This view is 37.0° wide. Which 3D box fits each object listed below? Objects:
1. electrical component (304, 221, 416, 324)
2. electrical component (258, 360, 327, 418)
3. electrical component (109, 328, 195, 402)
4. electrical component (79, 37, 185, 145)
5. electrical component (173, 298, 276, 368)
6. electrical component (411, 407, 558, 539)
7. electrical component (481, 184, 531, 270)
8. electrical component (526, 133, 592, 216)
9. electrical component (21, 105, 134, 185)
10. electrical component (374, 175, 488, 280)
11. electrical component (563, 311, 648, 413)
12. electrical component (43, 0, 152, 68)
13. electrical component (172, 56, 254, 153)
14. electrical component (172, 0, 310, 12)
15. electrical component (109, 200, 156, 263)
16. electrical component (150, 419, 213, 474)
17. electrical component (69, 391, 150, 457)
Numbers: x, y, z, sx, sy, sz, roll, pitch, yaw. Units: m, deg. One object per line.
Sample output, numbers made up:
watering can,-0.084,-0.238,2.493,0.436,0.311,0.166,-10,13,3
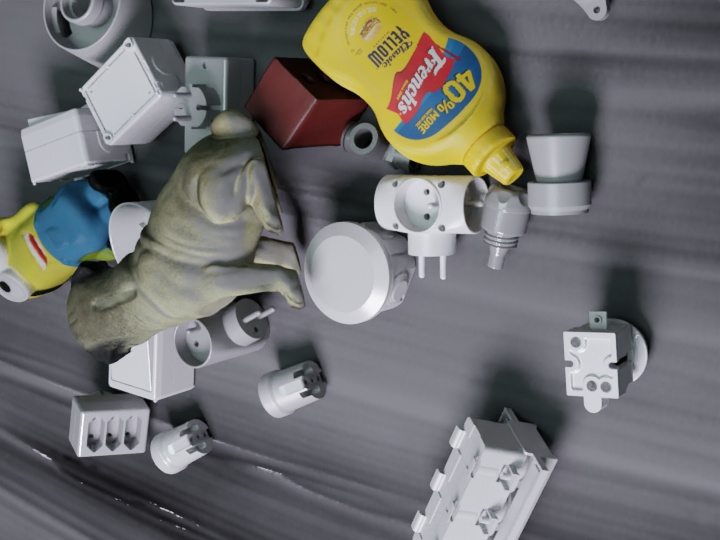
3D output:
electrical component,0.000,0.000,0.853,0.080,0.051,0.080,6,101,33
electrical component,-0.057,0.100,0.916,0.046,0.040,0.040,-24,84,28
electrical component,-0.194,0.078,0.990,0.062,0.061,0.096,12,104,32
electrical component,-0.197,-0.154,0.955,0.096,0.061,0.061,-35,77,33
electrical component,-0.106,0.048,0.916,0.079,0.077,0.044,-28,81,34
electrical component,0.089,0.173,0.805,0.078,0.063,0.121,-116,43,-60
electrical component,0.105,-0.031,0.788,0.035,0.035,0.061,21,111,30
electrical component,0.139,-0.067,0.752,0.045,0.045,0.055,3,99,34
electrical component,-0.271,-0.118,1.011,0.096,0.062,0.061,-13,91,35
electrical component,0.054,-0.032,0.815,0.077,0.044,0.079,4,99,34
electrical component,0.170,0.060,0.745,0.048,0.055,0.066,0,97,34
electrical component,-0.238,-0.236,0.983,0.099,0.064,0.099,-2,85,27
electrical component,-0.131,-0.137,0.905,0.047,0.076,0.083,9,103,33
electrical component,-0.096,-0.267,0.873,0.109,0.056,0.108,9,102,33
electrical component,-0.171,-0.016,0.951,0.099,0.064,0.099,21,118,46
electrical component,-0.165,0.163,0.998,0.046,0.040,0.040,-30,81,28
electrical component,-0.247,0.141,1.039,0.077,0.066,0.047,34,119,57
